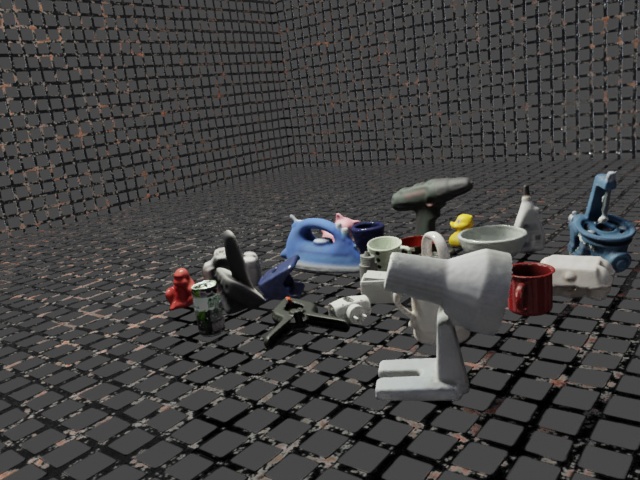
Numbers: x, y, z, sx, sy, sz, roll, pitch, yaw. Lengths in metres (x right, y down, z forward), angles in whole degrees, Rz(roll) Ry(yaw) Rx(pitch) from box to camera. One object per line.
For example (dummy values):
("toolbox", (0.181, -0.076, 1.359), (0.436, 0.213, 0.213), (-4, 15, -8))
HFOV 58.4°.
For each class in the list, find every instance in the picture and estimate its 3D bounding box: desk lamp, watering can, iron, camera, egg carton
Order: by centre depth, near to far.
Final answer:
("desk lamp", (0.175, 0.117, 0.828), (0.203, 0.214, 0.118), (-4, 14, 10))
("watering can", (0.215, 0.078, 1.013), (0.173, 0.194, 0.100), (-15, 16, -30))
("egg carton", (0.507, 0.074, 1.149), (0.149, 0.069, 0.107), (2, 16, 31))
("camera", (-0.226, 0.064, 1.482), (0.143, 0.101, 0.136), (-7, 14, -3))
("iron", (0.014, 0.005, 1.519), (0.257, 0.141, 0.119), (4, 18, 39))

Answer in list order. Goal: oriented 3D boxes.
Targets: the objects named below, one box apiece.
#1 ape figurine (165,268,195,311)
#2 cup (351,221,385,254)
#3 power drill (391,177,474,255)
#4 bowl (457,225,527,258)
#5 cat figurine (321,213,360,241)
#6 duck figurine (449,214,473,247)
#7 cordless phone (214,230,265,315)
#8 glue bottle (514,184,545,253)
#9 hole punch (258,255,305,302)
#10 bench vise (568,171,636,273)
("ape figurine", (-0.324, 0.112, 1.351), (0.077, 0.092, 0.076), (1, 16, 28))
("cup", (0.131, 0.001, 1.579), (0.092, 0.095, 0.117), (-9, 14, -9))
("power drill", (0.300, -0.061, 1.512), (0.228, 0.208, 0.076), (3, 17, 35))
("bowl", (0.426, 0.017, 1.416), (0.167, 0.075, 0.167), (-6, 14, 2))
("cat figurine", (0.054, -0.024, 1.670), (0.127, 0.118, 0.067), (2, 16, 32))
("duck figurine", (0.409, -0.029, 1.588), (0.104, 0.086, 0.078), (-2, 15, 21))
("cordless phone", (-0.193, 0.061, 1.300), (0.094, 0.185, 0.147), (-13, 15, -23))
("glue bottle", (0.527, -0.055, 1.453), (0.078, 0.173, 0.037), (-6, 14, 1))
("hole punch", (-0.093, 0.088, 1.339), (0.101, 0.091, 0.109), (-5, 14, 7))
("bench vise", (0.613, -0.051, 1.293), (0.122, 0.220, 0.206), (-12, 15, -20))
